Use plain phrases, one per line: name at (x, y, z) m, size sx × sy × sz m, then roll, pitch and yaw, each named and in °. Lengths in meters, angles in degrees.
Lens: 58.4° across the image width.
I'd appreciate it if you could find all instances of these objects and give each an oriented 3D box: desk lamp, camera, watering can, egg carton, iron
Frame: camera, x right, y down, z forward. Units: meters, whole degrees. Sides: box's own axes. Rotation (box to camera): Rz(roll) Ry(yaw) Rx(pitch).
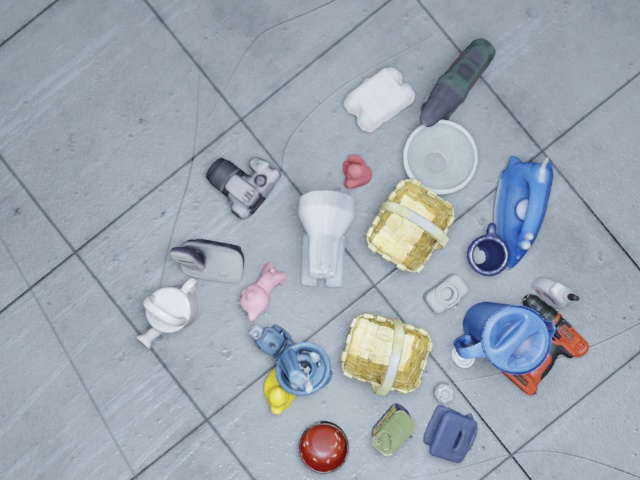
desk lamp at (0.011, 0.004, 1.231) m, size 0.118 × 0.213 × 0.203 m, roll 3°, pitch 89°, yaw 2°
camera at (-0.179, -0.138, 1.294) m, size 0.137 × 0.101 × 0.143 m, roll 38°, pitch 90°, yaw 2°
watering can at (-0.328, 0.158, 1.244) m, size 0.101 × 0.194 × 0.173 m, roll 16°, pitch 89°, yaw 2°
egg carton at (0.134, -0.322, 1.308) m, size 0.150 × 0.069 × 0.107 m, roll -37°, pitch 88°, yaw 0°
iron at (0.455, -0.058, 1.260) m, size 0.118 × 0.141 × 0.258 m, roll 9°, pitch 89°, yaw 2°

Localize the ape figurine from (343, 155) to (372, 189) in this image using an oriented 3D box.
ape figurine at (0.081, -0.154, 1.294) m, size 0.076 × 0.092 × 0.078 m, roll 27°, pitch 89°, yaw 2°

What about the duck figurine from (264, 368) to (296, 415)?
duck figurine at (-0.092, 0.341, 1.289) m, size 0.077 × 0.086 × 0.105 m, roll 6°, pitch 89°, yaw 2°

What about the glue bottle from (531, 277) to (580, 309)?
glue bottle at (0.518, 0.118, 1.239) m, size 0.078 × 0.173 × 0.037 m, roll 43°, pitch 90°, yaw 2°

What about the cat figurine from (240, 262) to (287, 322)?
cat figurine at (-0.133, 0.114, 1.279) m, size 0.067 × 0.117 × 0.128 m, roll 34°, pitch 90°, yaw 2°

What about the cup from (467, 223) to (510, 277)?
cup at (0.368, 0.021, 1.283) m, size 0.091 × 0.095 × 0.118 m, roll 7°, pitch 89°, yaw 2°

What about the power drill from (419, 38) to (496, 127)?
power drill at (0.281, -0.317, 1.236) m, size 0.075 × 0.208 × 0.230 m, roll 37°, pitch 90°, yaw 2°

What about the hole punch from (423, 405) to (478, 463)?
hole punch at (0.296, 0.435, 1.277) m, size 0.101 × 0.091 × 0.109 m, roll 23°, pitch 89°, yaw 2°

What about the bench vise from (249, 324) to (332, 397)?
bench vise at (-0.071, 0.267, 1.223) m, size 0.207 × 0.219 × 0.121 m, roll 19°, pitch 89°, yaw 2°

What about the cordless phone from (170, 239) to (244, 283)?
cordless phone at (-0.245, 0.046, 1.249) m, size 0.147 × 0.185 × 0.094 m, roll 6°, pitch 89°, yaw 2°

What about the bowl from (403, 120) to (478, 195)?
bowl at (0.267, -0.183, 1.300) m, size 0.167 × 0.074 × 0.167 m, roll 0°, pitch 89°, yaw 1°
